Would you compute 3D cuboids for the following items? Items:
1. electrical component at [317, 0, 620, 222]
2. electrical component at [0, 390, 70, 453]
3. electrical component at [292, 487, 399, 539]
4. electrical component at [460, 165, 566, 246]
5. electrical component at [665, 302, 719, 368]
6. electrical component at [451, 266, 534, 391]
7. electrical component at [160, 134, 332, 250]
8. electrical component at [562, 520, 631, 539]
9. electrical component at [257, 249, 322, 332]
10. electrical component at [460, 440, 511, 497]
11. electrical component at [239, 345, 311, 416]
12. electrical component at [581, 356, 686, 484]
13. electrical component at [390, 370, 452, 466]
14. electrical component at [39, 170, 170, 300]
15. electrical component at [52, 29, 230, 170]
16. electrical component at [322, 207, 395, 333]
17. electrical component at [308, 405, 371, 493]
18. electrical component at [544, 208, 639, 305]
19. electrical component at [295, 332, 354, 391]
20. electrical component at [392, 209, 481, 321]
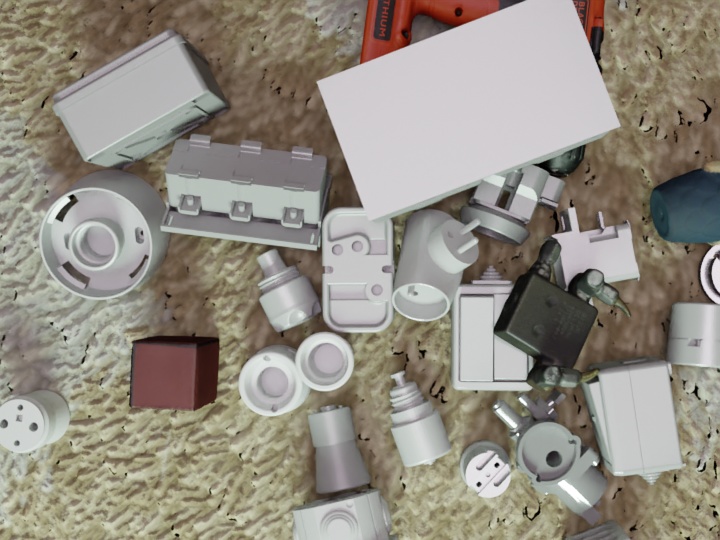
[{"bbox_3d":[0.077,-0.115,0.780,0.186,0.060,0.105,-20,88,3],"label":"electrical component"},{"bbox_3d":[-0.262,0.120,0.856,0.045,0.055,0.045,0,89,4],"label":"electrical component"},{"bbox_3d":[-0.013,0.201,0.828,0.080,0.080,0.051,-14,83,3],"label":"electrical component"},{"bbox_3d":[0.112,-0.054,0.835,0.078,0.058,0.057,22,87,4],"label":"electrical component"},{"bbox_3d":[0.264,0.050,0.826,0.055,0.055,0.047,5,86,4],"label":"electrical component"},{"bbox_3d":[0.102,0.044,0.832,0.062,0.061,0.096,0,89,4],"label":"electrical component"},{"bbox_3d":[-0.087,-0.062,0.838,0.121,0.063,0.078,7,49,4],"label":"electrical component"},{"bbox_3d":[0.193,0.240,0.821,0.047,0.066,0.076,-22,88,3],"label":"electrical component"},{"bbox_3d":[-0.061,0.014,0.851,0.043,0.043,0.062,-26,86,3],"label":"electrical component"},{"bbox_3d":[0.098,0.156,0.838,0.040,0.046,0.040,0,89,3],"label":"electrical component"},{"bbox_3d":[-0.067,0.088,0.849,0.055,0.047,0.055,0,89,4],"label":"electrical component"},{"bbox_3d":[0.207,0.117,0.824,0.061,0.062,0.096,-8,89,3],"label":"electrical component"},{"bbox_3d":[0.043,0.118,0.845,0.040,0.040,0.078,-20,88,3],"label":"electrical component"},{"bbox_3d":[-0.205,-0.027,0.863,0.099,0.064,0.099,1,103,3],"label":"electrical component"},{"bbox_3d":[-0.165,-0.128,0.828,0.109,0.109,0.056,-29,90,3],"label":"electrical component"},{"bbox_3d":[0.000,0.000,0.840,0.054,0.059,0.095,-1,89,4],"label":"electrical component"},{"bbox_3d":[-0.019,0.139,0.849,0.044,0.044,0.065,-12,84,3],"label":"electrical component"},{"bbox_3d":[0.181,-0.010,0.838,0.064,0.042,0.081,-10,89,2],"label":"electrical component"},{"bbox_3d":[-0.024,0.069,0.837,0.044,0.065,0.044,0,89,4],"label":"electrical component"},{"bbox_3d":[0.062,-0.012,0.805,0.043,0.077,0.079,33,135,-23],"label":"electrical component"}]
